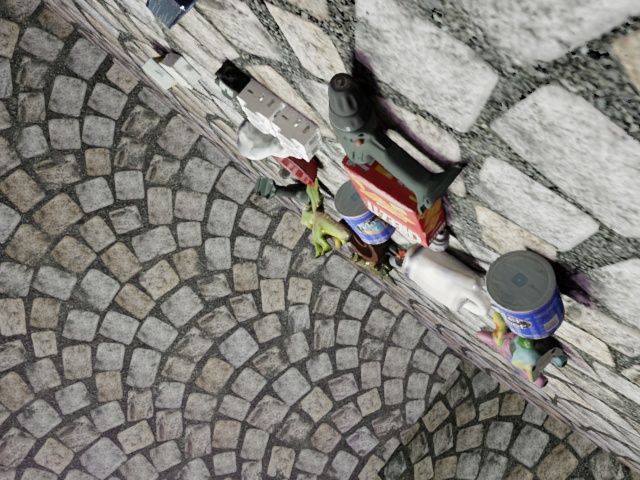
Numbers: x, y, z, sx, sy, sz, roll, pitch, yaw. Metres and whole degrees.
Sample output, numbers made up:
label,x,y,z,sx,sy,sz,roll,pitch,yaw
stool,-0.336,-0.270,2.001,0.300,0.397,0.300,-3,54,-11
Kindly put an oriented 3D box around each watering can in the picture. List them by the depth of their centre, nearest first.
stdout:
label,x,y,z,sx,sy,sz,roll,pitch,yaw
watering can,0.286,0.080,1.153,0.227,0.104,0.343,37,175,24

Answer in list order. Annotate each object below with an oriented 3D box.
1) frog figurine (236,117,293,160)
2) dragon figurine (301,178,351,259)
label,x,y,z,sx,sy,sz,roll,pitch,yaw
frog figurine,-0.120,-0.239,1.267,0.159,0.120,0.140,30,-152,1
dragon figurine,0.005,-0.079,1.574,0.406,0.123,0.244,137,112,-73
